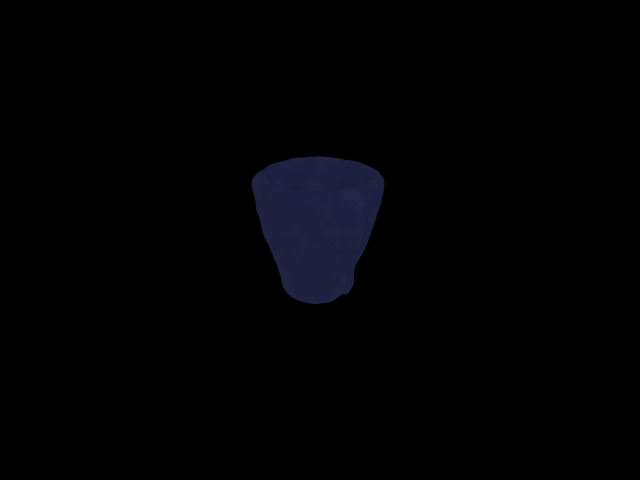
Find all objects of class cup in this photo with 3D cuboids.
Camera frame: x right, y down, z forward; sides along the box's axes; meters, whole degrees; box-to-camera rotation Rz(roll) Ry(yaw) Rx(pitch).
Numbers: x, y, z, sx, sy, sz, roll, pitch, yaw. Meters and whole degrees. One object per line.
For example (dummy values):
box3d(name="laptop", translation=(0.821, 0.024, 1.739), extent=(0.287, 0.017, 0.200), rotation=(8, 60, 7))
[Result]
box3d(name="cup", translation=(0.004, 0.001, 0.400), extent=(0.092, 0.095, 0.117), rotation=(-8, 26, -17))
